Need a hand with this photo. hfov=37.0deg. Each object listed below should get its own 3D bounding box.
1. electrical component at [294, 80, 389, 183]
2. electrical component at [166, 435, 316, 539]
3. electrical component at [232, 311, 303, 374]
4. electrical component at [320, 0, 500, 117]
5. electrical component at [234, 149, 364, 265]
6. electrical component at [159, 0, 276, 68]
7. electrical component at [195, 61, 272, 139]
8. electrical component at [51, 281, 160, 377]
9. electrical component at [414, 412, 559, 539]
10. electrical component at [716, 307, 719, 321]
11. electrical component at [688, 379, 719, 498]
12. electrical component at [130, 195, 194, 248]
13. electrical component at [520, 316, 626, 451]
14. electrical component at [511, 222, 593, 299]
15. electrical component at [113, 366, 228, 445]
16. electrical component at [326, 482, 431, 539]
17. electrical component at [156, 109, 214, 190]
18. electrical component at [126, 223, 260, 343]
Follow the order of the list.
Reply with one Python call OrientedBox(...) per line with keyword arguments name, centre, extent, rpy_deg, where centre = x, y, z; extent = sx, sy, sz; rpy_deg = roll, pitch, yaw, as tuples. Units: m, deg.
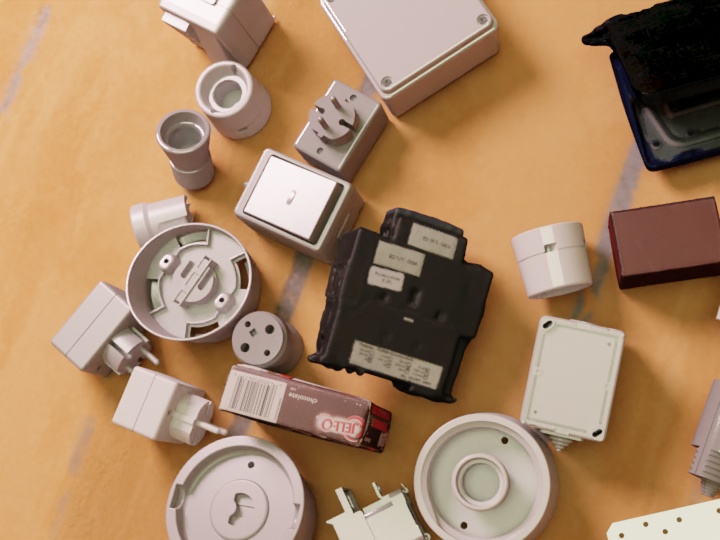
OrientedBox(name="electrical component", centre=(-0.019, -0.116, 0.862), extent=(0.047, 0.076, 0.065), rpy_deg=(30, 86, 16))
OrientedBox(name="electrical component", centre=(-0.085, 0.186, 0.816), extent=(0.108, 0.060, 0.108), rpy_deg=(-6, 63, 13))
OrientedBox(name="electrical component", centre=(-0.073, 0.058, 0.848), extent=(0.045, 0.055, 0.045), rpy_deg=(-2, 78, 11))
OrientedBox(name="electrical component", centre=(0.042, -0.201, 0.879), extent=(0.109, 0.056, 0.108), rpy_deg=(-33, 74, 3))
OrientedBox(name="electrical component", centre=(-0.055, -0.054, 0.865), extent=(0.096, 0.061, 0.061), rpy_deg=(24, 84, 15))
OrientedBox(name="electrical component", centre=(-0.121, -0.214, 0.894), extent=(0.062, 0.096, 0.061), rpy_deg=(28, 86, 16))
OrientedBox(name="electrical component", centre=(-0.107, -0.143, 0.902), extent=(0.055, 0.047, 0.055), rpy_deg=(-2, 78, 11))
OrientedBox(name="electrical component", centre=(-0.197, 0.060, 0.877), extent=(0.077, 0.047, 0.065), rpy_deg=(39, 88, 16))
OrientedBox(name="electrical component", centre=(0.091, 0.156, 0.790), extent=(0.108, 0.060, 0.108), rpy_deg=(-2, 78, 11))
OrientedBox(name="electrical component", centre=(0.313, -0.008, 0.778), extent=(0.079, 0.063, 0.121), rpy_deg=(17, 82, 15))
OrientedBox(name="electrical component", centre=(0.262, 0.124, 0.771), extent=(0.043, 0.043, 0.081), rpy_deg=(20, 83, 15))
OrientedBox(name="electrical component", centre=(-0.163, -0.040, 0.896), extent=(0.046, 0.040, 0.040), rpy_deg=(-15, 75, 2))
OrientedBox(name="electrical component", centre=(0.157, 0.086, 0.795), extent=(0.062, 0.061, 0.096), rpy_deg=(11, 89, 14))
OrientedBox(name="electrical component", centre=(0.147, -0.006, 0.817), extent=(0.055, 0.055, 0.047), rpy_deg=(-13, 80, 9))
OrientedBox(name="electrical component", centre=(-0.141, 0.113, 0.844), extent=(0.077, 0.065, 0.047), rpy_deg=(20, 83, 15))
OrientedBox(name="electrical component", centre=(0.016, 0.196, 0.807), extent=(0.064, 0.042, 0.081), rpy_deg=(-27, 75, 3))
OrientedBox(name="electrical component", centre=(-0.141, -0.096, 0.889), extent=(0.044, 0.065, 0.044), rpy_deg=(0, 62, 1))
OrientedBox(name="electrical component", centre=(-0.131, 0.012, 0.864), extent=(0.099, 0.064, 0.099), rpy_deg=(-2, 78, 11))
